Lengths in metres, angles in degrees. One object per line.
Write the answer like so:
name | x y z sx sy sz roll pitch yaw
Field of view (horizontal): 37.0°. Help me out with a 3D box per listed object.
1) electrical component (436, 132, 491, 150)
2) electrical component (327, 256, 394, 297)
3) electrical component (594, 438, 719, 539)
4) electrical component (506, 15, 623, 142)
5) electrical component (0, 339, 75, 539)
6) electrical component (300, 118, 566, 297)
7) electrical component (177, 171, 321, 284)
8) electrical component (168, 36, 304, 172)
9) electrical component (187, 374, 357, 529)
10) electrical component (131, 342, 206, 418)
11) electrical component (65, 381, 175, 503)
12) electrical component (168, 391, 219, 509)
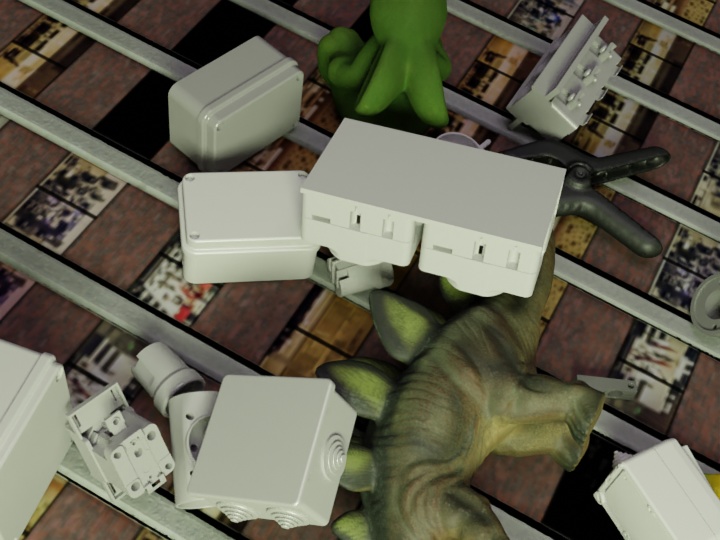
electrical component | 0.089 -0.089 0.950 0.044 0.077 0.079 40 58 17
electrical component | 0.000 0.000 0.897 0.046 0.040 0.040 -17 60 -13
electrical component | 0.226 0.172 0.803 0.061 0.061 0.096 -20 61 -22
electrical component | 0.201 -0.182 1.042 0.063 0.079 0.121 42 56 -8
electrical component | -0.245 0.119 0.726 0.056 0.108 0.108 19 54 6
electrical component | 0.058 -0.048 0.852 0.186 0.060 0.105 15 42 11
electrical component | -0.093 -0.037 0.894 0.113 0.057 0.078 -2 56 -12
electrical component | -0.108 -0.144 0.953 0.057 0.078 0.113 40 58 20
electrical component | -0.056 0.121 0.722 0.100 0.048 0.099 -1 59 29
electrical component | -0.146 0.082 0.813 0.040 0.040 0.046 -33 61 -28
electrical component | -0.166 0.125 0.752 0.042 0.081 0.064 -36 33 -28
electrical component | -0.098 0.130 0.781 0.079 0.044 0.077 5 67 -32
